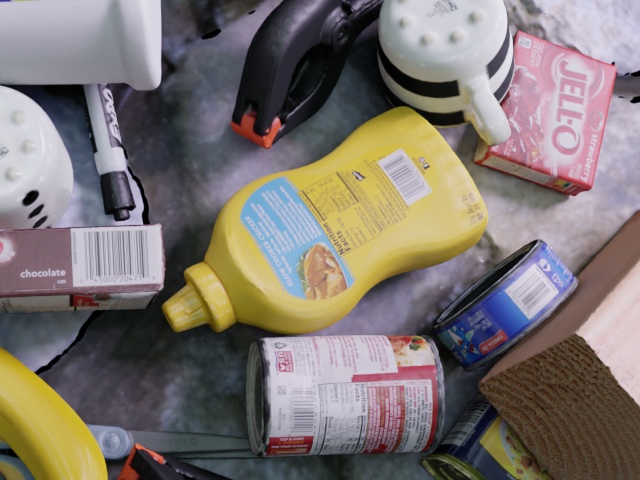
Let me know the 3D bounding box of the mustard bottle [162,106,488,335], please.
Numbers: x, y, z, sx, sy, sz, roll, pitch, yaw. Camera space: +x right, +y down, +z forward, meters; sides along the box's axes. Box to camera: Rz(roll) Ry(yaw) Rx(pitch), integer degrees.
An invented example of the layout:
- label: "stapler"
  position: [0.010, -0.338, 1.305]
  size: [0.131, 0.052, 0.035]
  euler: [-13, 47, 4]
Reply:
- label: "mustard bottle"
  position: [-0.004, 0.001, 0.624]
  size: [0.191, 0.058, 0.096]
  euler: [-28, 72, -15]

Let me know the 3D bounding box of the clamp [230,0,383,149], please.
- label: "clamp"
  position: [0.000, -0.138, 0.631]
  size: [0.039, 0.120, 0.171]
  euler: [24, 73, 33]

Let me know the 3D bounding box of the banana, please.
- label: "banana"
  position: [-0.175, 0.079, 0.555]
  size: [0.198, 0.069, 0.037]
  euler: [40, 96, 10]

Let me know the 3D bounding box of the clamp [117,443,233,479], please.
- label: "clamp"
  position: [-0.014, 0.171, 0.554]
  size: [0.210, 0.164, 0.036]
  euler: [27, 93, 2]

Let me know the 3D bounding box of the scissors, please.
- label: "scissors"
  position: [-0.129, 0.130, 0.594]
  size: [0.201, 0.016, 0.096]
  euler: [19, 70, -8]

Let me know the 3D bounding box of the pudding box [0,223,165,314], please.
- label: "pudding box"
  position: [-0.144, 0.018, 0.576]
  size: [0.113, 0.090, 0.039]
  euler: [0, 81, -13]

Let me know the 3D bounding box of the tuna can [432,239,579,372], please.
- label: "tuna can"
  position: [0.108, 0.038, 0.629]
  size: [0.086, 0.086, 0.034]
  euler: [-39, 88, -16]

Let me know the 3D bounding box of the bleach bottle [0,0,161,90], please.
- label: "bleach bottle"
  position: [-0.215, -0.124, 0.583]
  size: [0.250, 0.068, 0.102]
  euler: [-5, 52, -3]

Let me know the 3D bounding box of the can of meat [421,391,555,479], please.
- label: "can of meat"
  position: [0.126, 0.130, 0.631]
  size: [0.102, 0.057, 0.084]
  euler: [42, 72, -3]

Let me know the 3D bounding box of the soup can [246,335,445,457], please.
- label: "soup can"
  position: [0.013, 0.089, 0.608]
  size: [0.102, 0.069, 0.068]
  euler: [0, 79, -12]

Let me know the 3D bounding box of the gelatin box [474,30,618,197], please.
- label: "gelatin box"
  position: [0.147, -0.082, 0.689]
  size: [0.073, 0.030, 0.089]
  euler: [18, 76, -9]

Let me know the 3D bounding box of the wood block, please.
- label: "wood block"
  position: [0.197, 0.045, 0.610]
  size: [0.090, 0.091, 0.205]
  euler: [50, 53, 3]

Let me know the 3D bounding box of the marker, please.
- label: "marker"
  position: [-0.129, -0.070, 0.632]
  size: [0.020, 0.020, 0.121]
  euler: [-11, 82, -14]
